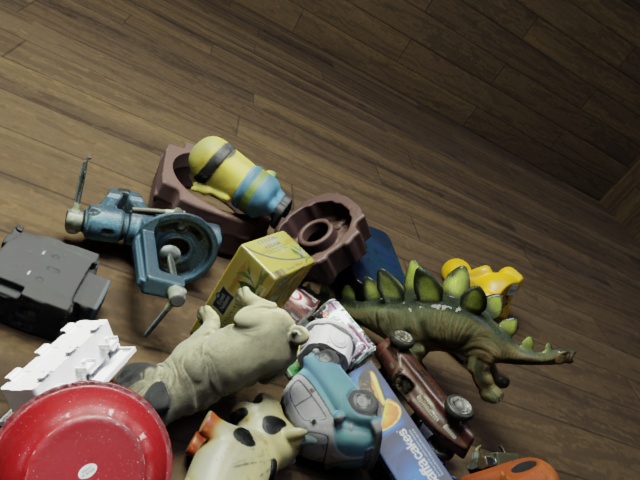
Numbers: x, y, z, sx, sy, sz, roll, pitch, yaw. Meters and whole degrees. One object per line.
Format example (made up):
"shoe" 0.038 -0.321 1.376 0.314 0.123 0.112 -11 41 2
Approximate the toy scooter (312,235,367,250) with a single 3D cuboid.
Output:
"toy scooter" -0.006 0.011 0.995 0.075 0.135 0.184 57 -7 -35

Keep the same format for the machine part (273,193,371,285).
"machine part" -0.002 -0.003 0.905 0.179 0.179 0.056 -106 170 -51

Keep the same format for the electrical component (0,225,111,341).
"electrical component" -0.327 0.053 0.644 0.134 0.058 0.115 23 32 -17

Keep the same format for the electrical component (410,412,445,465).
"electrical component" 0.162 0.285 0.791 0.075 0.047 0.119 43 32 18

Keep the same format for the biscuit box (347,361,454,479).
"biscuit box" 0.097 0.259 0.707 0.063 0.059 0.203 -28 46 -10

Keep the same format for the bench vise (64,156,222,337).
"bench vise" -0.233 0.009 0.737 0.223 0.128 0.241 22 20 -32

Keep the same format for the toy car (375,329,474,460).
"toy car" 0.137 0.212 0.747 0.053 0.089 0.202 2 30 -29

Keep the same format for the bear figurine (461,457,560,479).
"bear figurine" 0.289 0.397 0.706 0.120 0.132 0.196 88 -18 -83

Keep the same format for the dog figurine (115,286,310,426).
"dog figurine" -0.118 0.148 0.596 0.121 0.172 0.190 61 28 -6

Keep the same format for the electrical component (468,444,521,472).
"electrical component" 0.275 0.349 0.814 0.102 0.045 0.078 10 63 -31

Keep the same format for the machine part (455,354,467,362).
"machine part" 0.241 0.153 1.044 0.243 0.079 0.079 42 29 16

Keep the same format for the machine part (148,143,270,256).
"machine part" -0.192 -0.071 0.946 0.201 0.087 0.201 21 31 -25

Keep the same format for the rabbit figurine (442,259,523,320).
"rabbit figurine" 0.342 0.104 1.222 0.162 0.121 0.173 -8 34 -38

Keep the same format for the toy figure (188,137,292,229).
"toy figure" -0.127 -0.096 0.866 0.180 0.089 0.082 31 23 2

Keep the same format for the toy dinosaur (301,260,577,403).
"toy dinosaur" 0.159 0.135 0.866 0.472 0.198 0.105 5 8 16

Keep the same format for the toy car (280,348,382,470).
"toy car" 0.002 0.218 0.680 0.103 0.109 0.162 -11 40 -30

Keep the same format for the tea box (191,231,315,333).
"tea box" -0.092 0.076 0.727 0.068 0.169 0.098 42 28 16

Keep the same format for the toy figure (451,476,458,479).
"toy figure" 0.166 0.354 0.678 0.064 0.058 0.154 45 25 -7

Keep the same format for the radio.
"radio" 0.089 0.056 1.050 0.131 0.073 0.230 20 29 -21

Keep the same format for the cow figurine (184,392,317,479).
"cow figurine" -0.081 0.242 0.571 0.127 0.085 0.195 32 31 -7
